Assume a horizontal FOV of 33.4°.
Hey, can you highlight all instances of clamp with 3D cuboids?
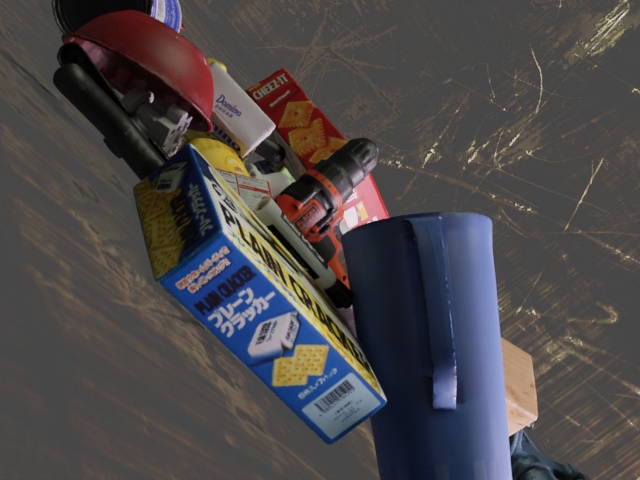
[{"bbox_3d":[-0.168,-0.097,0.905,0.171,0.039,0.120,54,8,-31],"label":"clamp"},{"bbox_3d":[-0.154,-0.170,1.335,0.165,0.036,0.209,30,-2,45],"label":"clamp"}]

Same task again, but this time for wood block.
[{"bbox_3d":[0.118,0.127,1.107,0.206,0.091,0.090,31,38,-22],"label":"wood block"}]

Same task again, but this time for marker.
[{"bbox_3d":[-0.011,0.014,0.879,0.121,0.020,0.020,50,7,-24],"label":"marker"}]

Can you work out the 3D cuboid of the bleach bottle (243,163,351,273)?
[{"bbox_3d":[-0.008,0.001,1.200,0.250,0.102,0.068,49,2,-34],"label":"bleach bottle"}]

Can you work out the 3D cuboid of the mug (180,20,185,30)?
[{"bbox_3d":[-0.223,-0.262,1.231,0.117,0.081,0.093,45,10,-50],"label":"mug"}]

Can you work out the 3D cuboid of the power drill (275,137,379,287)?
[{"bbox_3d":[0.025,0.006,1.151,0.187,0.184,0.057,56,-17,-26],"label":"power drill"}]

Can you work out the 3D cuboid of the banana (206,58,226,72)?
[{"bbox_3d":[-0.159,-0.215,1.344,0.069,0.037,0.198,27,-3,-22],"label":"banana"}]

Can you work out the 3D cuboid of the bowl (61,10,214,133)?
[{"bbox_3d":[-0.157,-0.166,0.995,0.162,0.055,0.162,30,-9,5],"label":"bowl"}]

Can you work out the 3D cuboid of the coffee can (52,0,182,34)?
[{"bbox_3d":[-0.209,-0.240,1.115,0.103,0.103,0.140,52,7,-2],"label":"coffee can"}]

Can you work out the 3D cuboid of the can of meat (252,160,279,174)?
[{"bbox_3d":[-0.053,-0.045,1.356,0.102,0.057,0.084,48,5,-31],"label":"can of meat"}]

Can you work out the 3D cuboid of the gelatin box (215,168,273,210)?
[{"bbox_3d":[-0.078,-0.023,0.951,0.073,0.030,0.089,12,40,-24],"label":"gelatin box"}]

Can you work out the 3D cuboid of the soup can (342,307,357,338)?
[{"bbox_3d":[0.015,0.095,1.007,0.102,0.068,0.068,56,8,35],"label":"soup can"}]

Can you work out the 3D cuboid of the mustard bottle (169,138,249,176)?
[{"bbox_3d":[-0.070,-0.011,1.025,0.192,0.058,0.096,56,15,27],"label":"mustard bottle"}]

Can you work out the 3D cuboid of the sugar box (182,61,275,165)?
[{"bbox_3d":[-0.109,-0.121,1.141,0.093,0.048,0.176,47,-14,-4],"label":"sugar box"}]

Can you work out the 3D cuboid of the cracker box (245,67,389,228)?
[{"bbox_3d":[0.000,-0.104,1.407,0.214,0.072,0.164,54,-5,38],"label":"cracker box"}]

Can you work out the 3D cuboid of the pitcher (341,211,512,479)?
[{"bbox_3d":[0.094,0.100,0.901,0.149,0.145,0.243,8,71,-45],"label":"pitcher"}]
